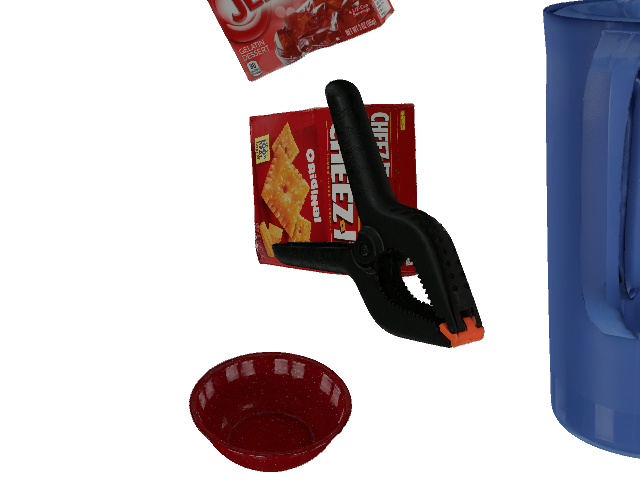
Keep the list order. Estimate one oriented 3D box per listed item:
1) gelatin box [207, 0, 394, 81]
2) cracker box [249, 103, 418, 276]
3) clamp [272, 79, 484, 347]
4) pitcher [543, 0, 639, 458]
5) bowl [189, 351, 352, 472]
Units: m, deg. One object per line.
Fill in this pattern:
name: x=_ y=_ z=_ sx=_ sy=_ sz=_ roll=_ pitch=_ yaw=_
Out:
gelatin box: x=-0.016 y=-0.135 z=0.573 sx=0.089 sy=0.073 sz=0.030 roll=-18 pitch=21 yaw=28
cracker box: x=0.008 y=-0.051 z=1.078 sx=0.072 sy=0.164 sz=0.214 roll=-6 pitch=6 yaw=-31
clamp: x=0.043 y=-0.006 z=0.761 sx=0.036 sy=0.165 sz=0.210 roll=-11 pitch=38 yaw=-36
pitcher: x=0.178 y=-0.007 z=0.570 sx=0.149 sy=0.243 sz=0.145 roll=-5 pitch=17 yaw=-12
bowl: x=-0.049 y=0.181 z=1.071 sx=0.162 sy=0.055 sz=0.162 roll=1 pitch=31 yaw=-1
